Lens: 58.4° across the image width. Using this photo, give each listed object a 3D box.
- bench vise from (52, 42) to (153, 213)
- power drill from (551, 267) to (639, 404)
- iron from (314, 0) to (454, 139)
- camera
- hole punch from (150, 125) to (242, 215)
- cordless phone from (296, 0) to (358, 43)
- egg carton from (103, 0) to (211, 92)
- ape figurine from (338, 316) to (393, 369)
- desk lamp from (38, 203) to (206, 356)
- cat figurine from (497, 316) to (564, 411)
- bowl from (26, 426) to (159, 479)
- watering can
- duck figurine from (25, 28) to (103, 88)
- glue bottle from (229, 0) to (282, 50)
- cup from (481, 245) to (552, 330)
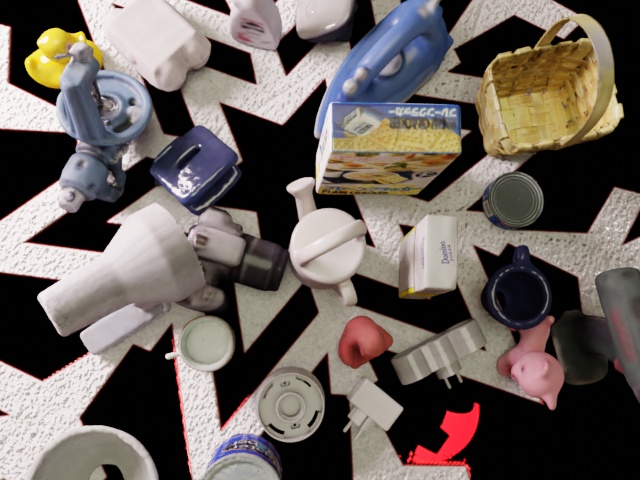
[{"bbox_3d":[-0.283,-0.142,0.737,0.121,0.219,0.207,0,81,-5],"label":"bench vise"},{"bbox_3d":[0.398,0.154,0.762,0.075,0.208,0.230,-11,83,-6],"label":"power drill"},{"bbox_3d":[0.089,-0.255,0.828,0.118,0.141,0.258,43,80,2],"label":"iron"},{"bbox_3d":[-0.119,0.038,0.786,0.137,0.100,0.143,18,80,-2],"label":"camera"},{"bbox_3d":[-0.178,-0.102,0.806,0.101,0.091,0.109,44,80,2],"label":"hole punch"},{"bbox_3d":[0.017,-0.382,0.818,0.094,0.185,0.148,2,81,-5],"label":"cordless phone"},{"bbox_3d":[-0.240,-0.294,0.840,0.150,0.069,0.107,42,80,2],"label":"egg carton"},{"bbox_3d":[0.065,0.142,0.792,0.078,0.092,0.076,-1,82,-5],"label":"ape figurine"},{"bbox_3d":[-0.243,0.058,0.714,0.203,0.213,0.118,-34,86,-9],"label":"desk lamp"},{"bbox_3d":[0.303,0.165,0.797,0.067,0.117,0.128,15,80,-2],"label":"cat figurine"},{"bbox_3d":[-0.286,0.321,0.741,0.167,0.074,0.167,1,81,-5],"label":"bowl"},{"bbox_3d":[0.005,0.004,0.755,0.173,0.194,0.101,44,80,2],"label":"watering can"},{"bbox_3d":[-0.372,-0.266,0.815,0.104,0.086,0.077,-19,84,-8],"label":"duck figurine"},{"bbox_3d":[-0.092,-0.328,0.806,0.078,0.173,0.037,10,81,-3],"label":"glue bottle"},{"bbox_3d":[0.270,0.069,0.820,0.091,0.095,0.118,9,81,-4],"label":"cup"}]
